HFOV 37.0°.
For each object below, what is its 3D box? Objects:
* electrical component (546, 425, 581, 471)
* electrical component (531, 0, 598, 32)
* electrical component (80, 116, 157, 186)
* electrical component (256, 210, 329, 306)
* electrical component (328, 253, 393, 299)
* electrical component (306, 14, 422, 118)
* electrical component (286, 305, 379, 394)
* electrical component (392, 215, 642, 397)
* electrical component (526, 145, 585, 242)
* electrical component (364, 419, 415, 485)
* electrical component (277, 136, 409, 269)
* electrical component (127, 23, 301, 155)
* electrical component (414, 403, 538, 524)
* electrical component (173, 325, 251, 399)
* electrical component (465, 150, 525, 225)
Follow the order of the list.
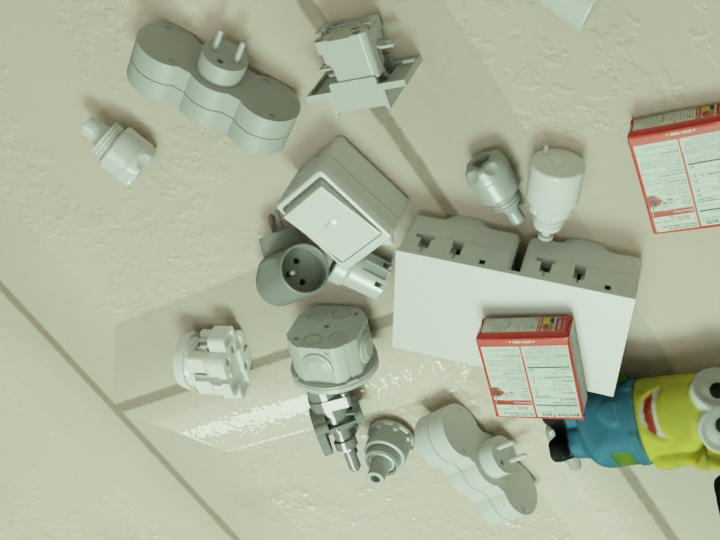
[{"bbox_3d":[0.191,0.159,0.980,0.035,0.035,0.061,-3,129,25],"label":"electrical component"},{"bbox_3d":[0.127,-0.191,0.710,0.065,0.044,0.044,27,133,6],"label":"electrical component"},{"bbox_3d":[-0.209,-0.105,0.918,0.062,0.043,0.043,39,132,-10],"label":"electrical component"},{"bbox_3d":[-0.064,-0.012,0.929,0.077,0.043,0.079,-25,81,67],"label":"electrical component"},{"bbox_3d":[0.000,0.000,0.923,0.046,0.040,0.040,26,133,-7],"label":"electrical component"},{"bbox_3d":[-0.001,-0.152,0.794,0.081,0.042,0.063,-6,122,26],"label":"electrical component"},{"bbox_3d":[-0.026,0.071,0.966,0.080,0.080,0.051,2,123,21],"label":"electrical component"},{"bbox_3d":[0.125,0.025,0.877,0.186,0.060,0.105,12,131,13],"label":"electrical component"},{"bbox_3d":[0.146,-0.055,0.815,0.040,0.040,0.078,13,132,13],"label":"electrical component"},{"bbox_3d":[0.024,0.180,1.047,0.048,0.062,0.048,12,131,14],"label":"electrical component"},{"bbox_3d":[-0.010,-0.047,0.872,0.096,0.061,0.062,42,131,-14],"label":"electrical component"},{"bbox_3d":[-0.109,-0.152,0.831,0.138,0.052,0.073,28,133,-2],"label":"electrical component"},{"bbox_3d":[0.123,0.178,1.011,0.074,0.052,0.138,-31,112,38],"label":"electrical component"},{"bbox_3d":[-0.145,0.089,1.045,0.057,0.058,0.078,1,128,18],"label":"electrical component"},{"bbox_3d":[0.108,-0.061,0.830,0.035,0.035,0.061,-18,121,33],"label":"electrical component"}]
